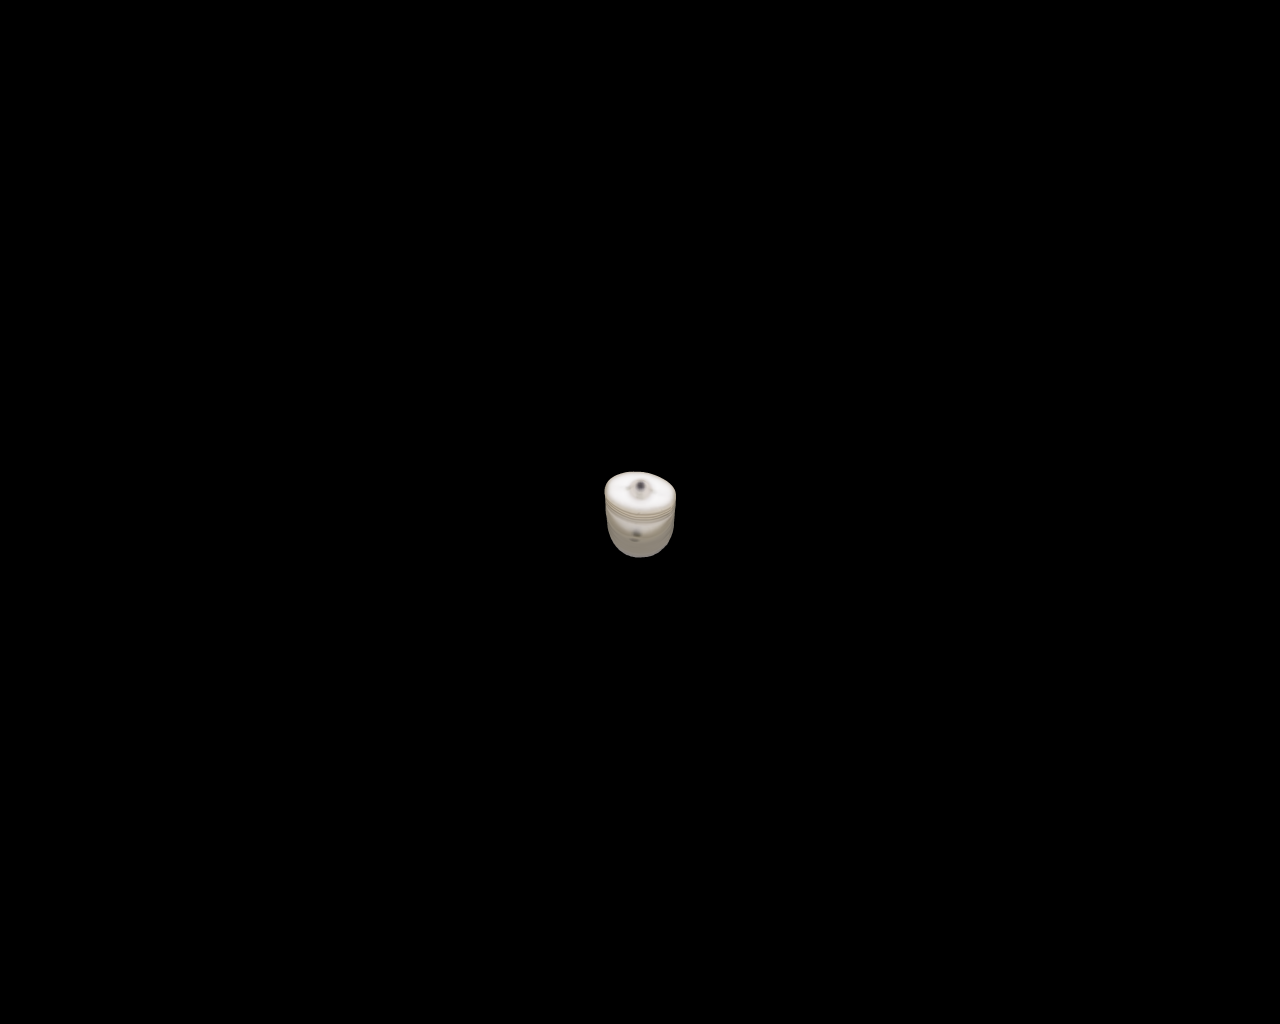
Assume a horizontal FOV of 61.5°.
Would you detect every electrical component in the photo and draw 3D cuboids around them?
[{"bbox_3d":[0.001,-0.003,0.650,0.043,0.043,0.080,0,-20,0],"label":"electrical component"}]
